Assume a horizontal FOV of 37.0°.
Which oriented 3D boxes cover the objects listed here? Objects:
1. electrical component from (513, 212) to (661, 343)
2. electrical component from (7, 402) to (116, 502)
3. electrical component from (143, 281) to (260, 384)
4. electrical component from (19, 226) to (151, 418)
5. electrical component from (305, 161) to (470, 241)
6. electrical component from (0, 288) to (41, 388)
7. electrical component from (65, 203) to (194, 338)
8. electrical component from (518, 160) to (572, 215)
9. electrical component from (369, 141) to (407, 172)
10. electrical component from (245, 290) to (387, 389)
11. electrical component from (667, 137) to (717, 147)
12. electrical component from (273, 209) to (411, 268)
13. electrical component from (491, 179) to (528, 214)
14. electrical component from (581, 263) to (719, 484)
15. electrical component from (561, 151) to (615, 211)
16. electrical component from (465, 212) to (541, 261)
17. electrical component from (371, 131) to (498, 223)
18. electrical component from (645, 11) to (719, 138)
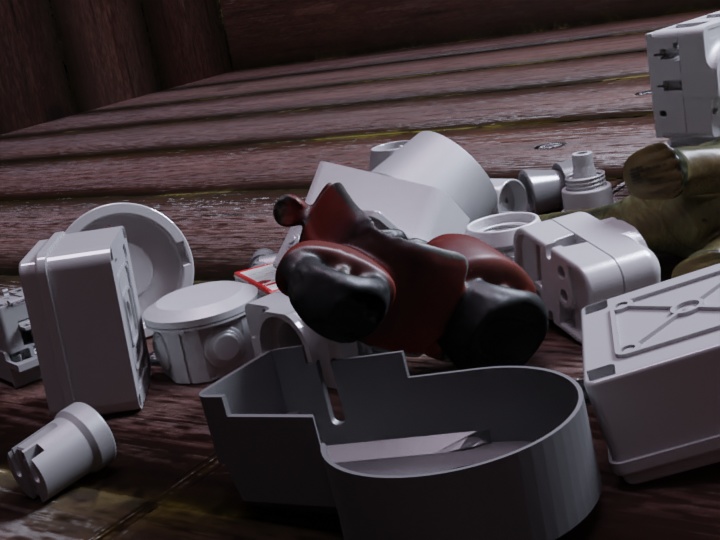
[{"bbox_3d":[0.147,0.002,0.688,0.059,0.053,0.095,-15,26,-16],"label":"electrical component"},{"bbox_3d":[-0.165,0.101,0.596,0.040,0.040,0.046,3,27,41],"label":"electrical component"},{"bbox_3d":[-0.106,0.041,0.745,0.080,0.051,0.080,-10,15,3],"label":"electrical component"},{"bbox_3d":[-0.178,0.034,0.705,0.057,0.113,0.078,-8,15,-3],"label":"electrical component"},{"bbox_3d":[0.017,-0.034,0.825,0.113,0.057,0.078,16,-10,27],"label":"electrical component"},{"bbox_3d":[-0.254,0.048,0.799,0.042,0.063,0.081,-22,18,-37],"label":"electrical component"},{"bbox_3d":[-0.190,-0.001,0.856,0.108,0.108,0.060,-15,10,-15],"label":"electrical component"},{"bbox_3d":[0.177,-0.075,0.981,0.055,0.045,0.045,-12,15,-7],"label":"electrical component"},{"bbox_3d":[0.027,-0.078,1.031,0.043,0.077,0.079,4,22,43],"label":"electrical component"},{"bbox_3d":[-0.029,0.042,0.692,0.056,0.050,0.089,-23,19,-39],"label":"electrical component"},{"bbox_3d":[0.352,-0.104,0.939,0.186,0.060,0.105,-23,19,-37],"label":"electrical component"},{"bbox_3d":[0.000,0.000,0.746,0.100,0.100,0.048,6,65,47],"label":"electrical component"},{"bbox_3d":[0.097,-0.056,0.967,0.079,0.044,0.077,-24,20,-39],"label":"electrical component"},{"bbox_3d":[0.165,0.042,0.513,0.109,0.056,0.108,-19,13,16],"label":"electrical component"},{"bbox_3d":[0.194,-0.070,0.920,0.048,0.062,0.048,-10,15,3],"label":"electrical component"},{"bbox_3d":[0.105,-0.007,0.765,0.078,0.057,0.058,4,21,42],"label":"electrical component"},{"bbox_3d":[0.062,-0.065,0.891,0.064,0.099,0.099,-46,27,-15],"label":"electrical component"},{"bbox_3d":[0.317,-0.173,0.921,0.150,0.089,0.062,-23,20,-39],"label":"electrical component"}]
